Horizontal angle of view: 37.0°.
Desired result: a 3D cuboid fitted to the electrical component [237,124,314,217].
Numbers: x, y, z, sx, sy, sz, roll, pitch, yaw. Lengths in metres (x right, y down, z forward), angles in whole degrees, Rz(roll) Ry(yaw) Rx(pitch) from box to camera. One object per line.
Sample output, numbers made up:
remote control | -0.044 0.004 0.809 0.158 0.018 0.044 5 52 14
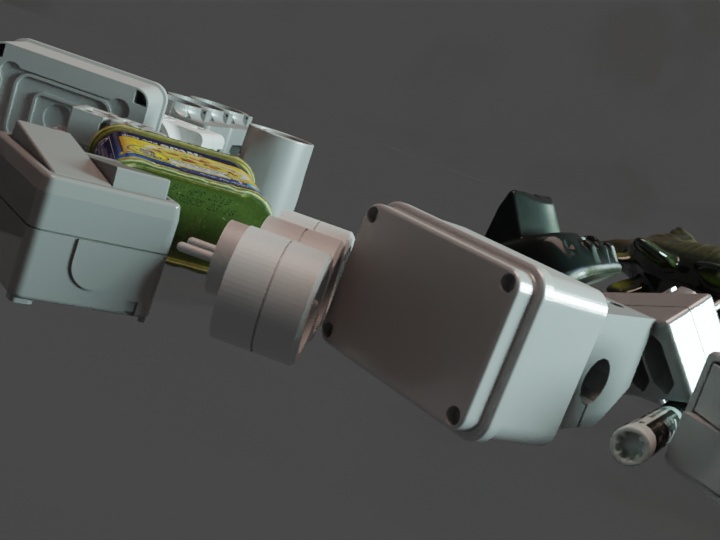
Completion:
electrical component | -0.061 -0.053 0.703 0.043 0.077 0.079 19 9 -1

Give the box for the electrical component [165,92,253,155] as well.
electrical component | -0.148 -0.114 0.924 0.089 0.061 0.150 21 10 11

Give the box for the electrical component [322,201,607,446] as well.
electrical component | 0.043 0.022 0.484 0.057 0.078 0.113 15 10 -40

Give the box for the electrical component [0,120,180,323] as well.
electrical component | -0.128 -0.026 0.470 0.062 0.061 0.096 12 12 -36

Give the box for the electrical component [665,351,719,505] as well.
electrical component | 0.189 0.082 0.478 0.061 0.061 0.096 15 10 -22

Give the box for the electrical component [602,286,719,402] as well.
electrical component | 0.172 0.033 0.602 0.076 0.047 0.083 -27 13 -28

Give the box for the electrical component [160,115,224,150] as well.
electrical component | -0.159 -0.094 0.820 0.089 0.050 0.056 21 9 10

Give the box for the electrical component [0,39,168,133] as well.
electrical component | -0.195 -0.103 0.726 0.113 0.078 0.057 19 13 0

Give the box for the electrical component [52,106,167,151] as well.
electrical component | -0.158 -0.066 0.656 0.066 0.055 0.048 19 10 -3

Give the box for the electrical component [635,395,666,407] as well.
electrical component | 0.208 0.060 0.661 0.095 0.053 0.059 20 10 5

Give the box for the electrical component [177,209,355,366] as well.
electrical component | -0.050 -0.001 0.510 0.074 0.052 0.138 20 10 3
